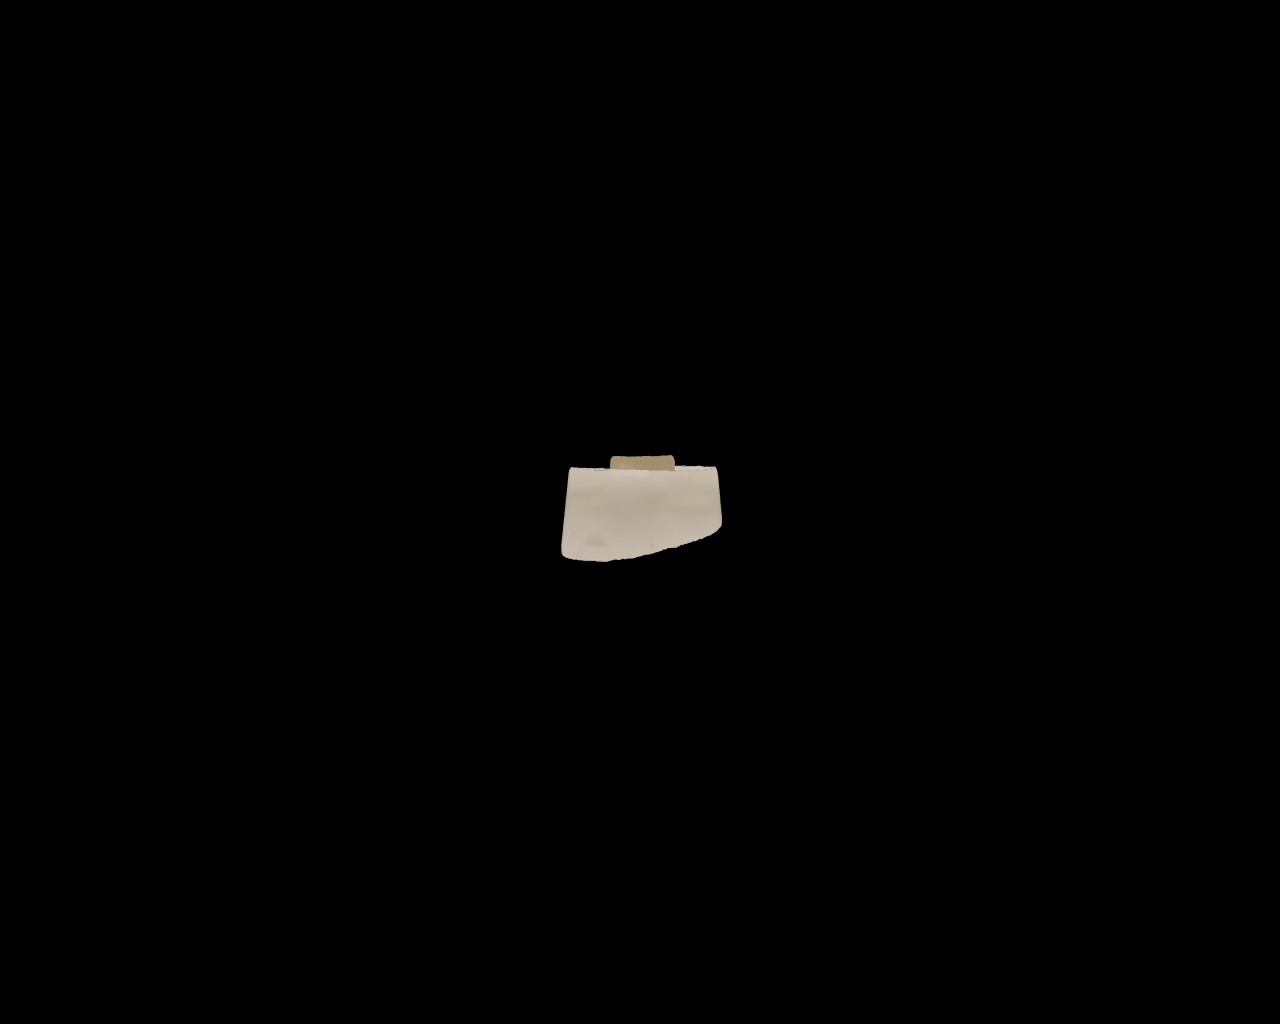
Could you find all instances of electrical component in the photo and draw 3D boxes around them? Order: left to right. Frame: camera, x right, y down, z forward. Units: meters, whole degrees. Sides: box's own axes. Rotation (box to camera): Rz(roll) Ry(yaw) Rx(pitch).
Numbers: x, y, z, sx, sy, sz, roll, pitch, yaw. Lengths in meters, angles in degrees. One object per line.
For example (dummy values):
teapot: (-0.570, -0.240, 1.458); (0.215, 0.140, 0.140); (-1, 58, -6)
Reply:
electrical component: (0.001, -0.003, 0.650); (0.099, 0.064, 0.099); (0, 4, 0)
